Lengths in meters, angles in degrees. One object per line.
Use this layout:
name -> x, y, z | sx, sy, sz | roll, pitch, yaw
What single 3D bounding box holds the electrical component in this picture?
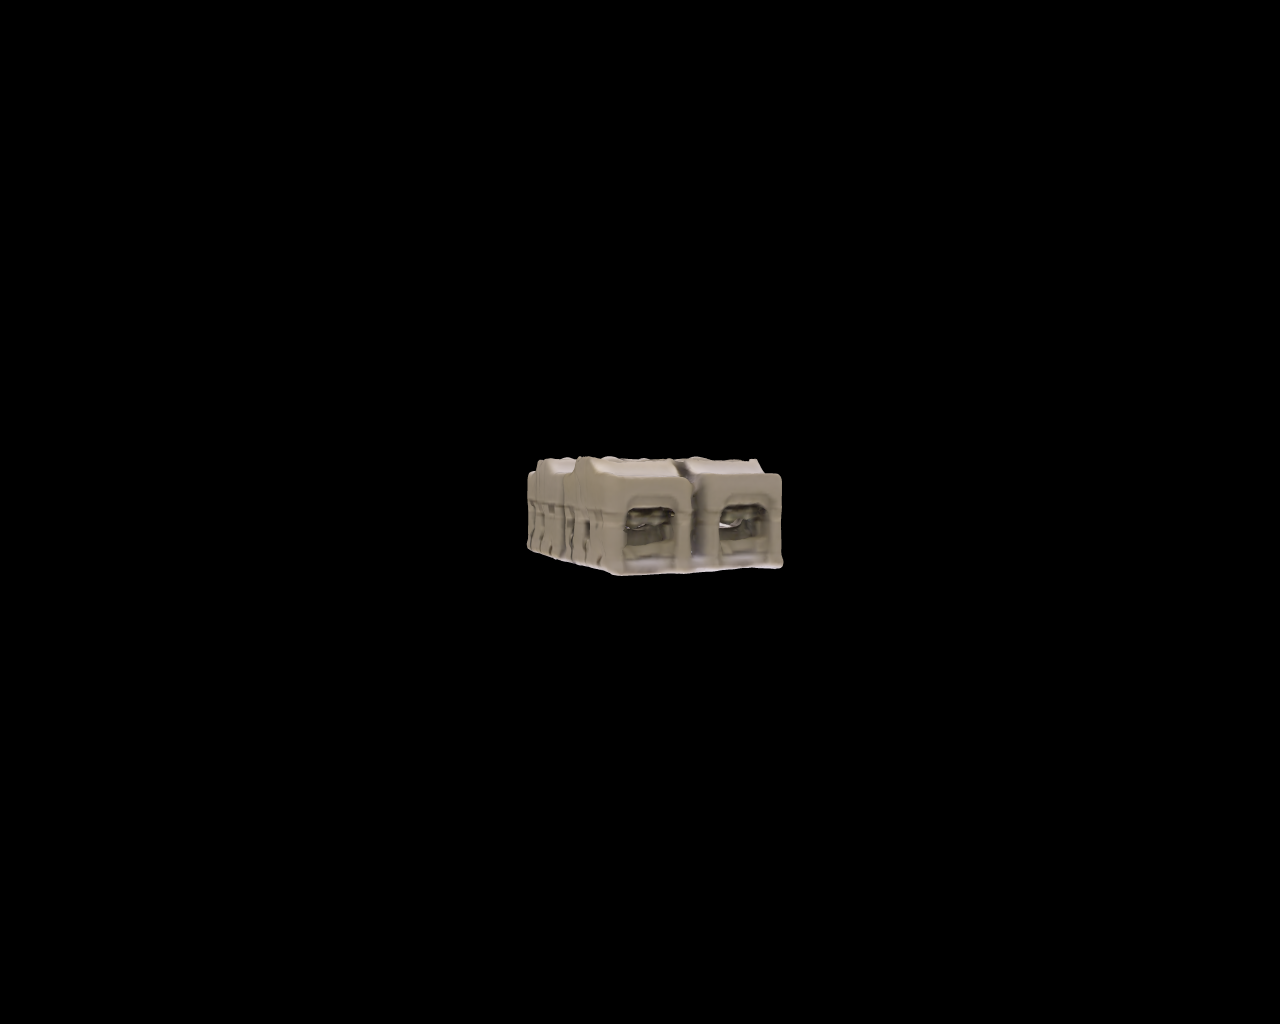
electrical component -> 0.001, -0.003, 0.650 | 0.105, 0.060, 0.186 | -1, 3, -19
